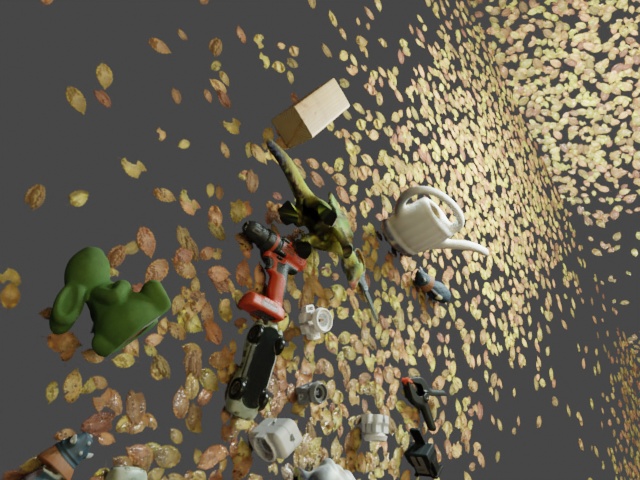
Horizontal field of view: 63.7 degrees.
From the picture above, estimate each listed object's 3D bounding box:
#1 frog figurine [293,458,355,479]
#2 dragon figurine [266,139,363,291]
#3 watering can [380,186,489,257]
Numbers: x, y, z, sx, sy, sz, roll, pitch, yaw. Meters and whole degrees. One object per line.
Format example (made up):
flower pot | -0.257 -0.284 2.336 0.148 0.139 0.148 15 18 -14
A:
frog figurine | 0.028 0.526 1.060 0.159 0.120 0.140 11 49 -32
dragon figurine | 0.004 -0.063 1.260 0.410 0.121 0.244 66 16 0
watering can | 0.322 -0.018 1.490 0.343 0.222 0.106 43 32 -28
